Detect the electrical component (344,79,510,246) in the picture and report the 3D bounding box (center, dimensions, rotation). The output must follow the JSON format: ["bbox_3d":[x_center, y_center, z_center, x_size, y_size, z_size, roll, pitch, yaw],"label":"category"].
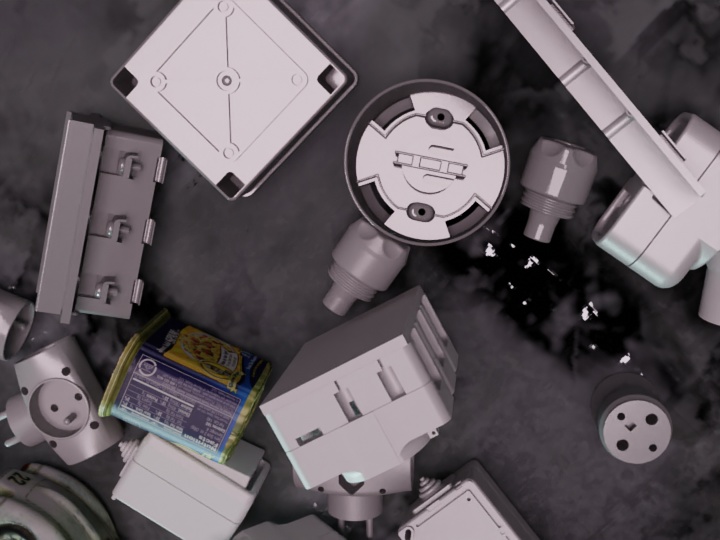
[{"bbox_3d":[0.042,-0.064,0.657,0.099,0.064,0.099,0,91,3],"label":"electrical component"}]

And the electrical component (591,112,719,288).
[{"bbox_3d":[0.194,-0.040,0.653,0.059,0.053,0.095,35,102,-1],"label":"electrical component"}]

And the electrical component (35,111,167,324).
[{"bbox_3d":[-0.165,-0.033,0.687,0.063,0.079,0.121,9,102,-18],"label":"electrical component"}]

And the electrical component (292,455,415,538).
[{"bbox_3d":[-0.003,0.140,0.712,0.077,0.043,0.079,1,100,6],"label":"electrical component"}]

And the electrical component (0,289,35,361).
[{"bbox_3d":[-0.270,0.043,0.723,0.077,0.044,0.079,22,102,2],"label":"electrical component"}]

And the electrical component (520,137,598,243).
[{"bbox_3d":[0.119,-0.048,0.665,0.043,0.043,0.062,18,103,3],"label":"electrical component"}]

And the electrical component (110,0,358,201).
[{"bbox_3d":[-0.077,-0.117,0.666,0.109,0.056,0.109,44,102,-3],"label":"electrical component"}]

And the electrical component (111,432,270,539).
[{"bbox_3d":[-0.114,0.133,0.714,0.096,0.061,0.061,32,102,0],"label":"electrical component"}]

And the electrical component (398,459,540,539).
[{"bbox_3d":[0.071,0.171,0.705,0.062,0.061,0.096,-39,88,11],"label":"electrical component"}]

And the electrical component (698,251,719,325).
[{"bbox_3d":[0.232,0.009,0.666,0.040,0.040,0.046,9,106,4],"label":"electrical component"}]

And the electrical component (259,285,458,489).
[{"bbox_3d":[0.007,0.068,0.644,0.089,0.150,0.061,-27,95,10],"label":"electrical component"}]

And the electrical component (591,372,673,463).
[{"bbox_3d":[0.171,0.093,0.679,0.045,0.055,0.045,1,101,6],"label":"electrical component"}]

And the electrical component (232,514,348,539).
[{"bbox_3d":[-0.054,0.245,0.701,0.062,0.089,0.150,26,119,45],"label":"electrical component"}]

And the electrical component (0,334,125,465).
[{"bbox_3d":[-0.211,0.094,0.726,0.079,0.044,0.077,-25,97,10],"label":"electrical component"}]

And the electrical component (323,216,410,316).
[{"bbox_3d":[0.000,0.000,0.687,0.043,0.043,0.062,35,104,-1],"label":"electrical component"}]
